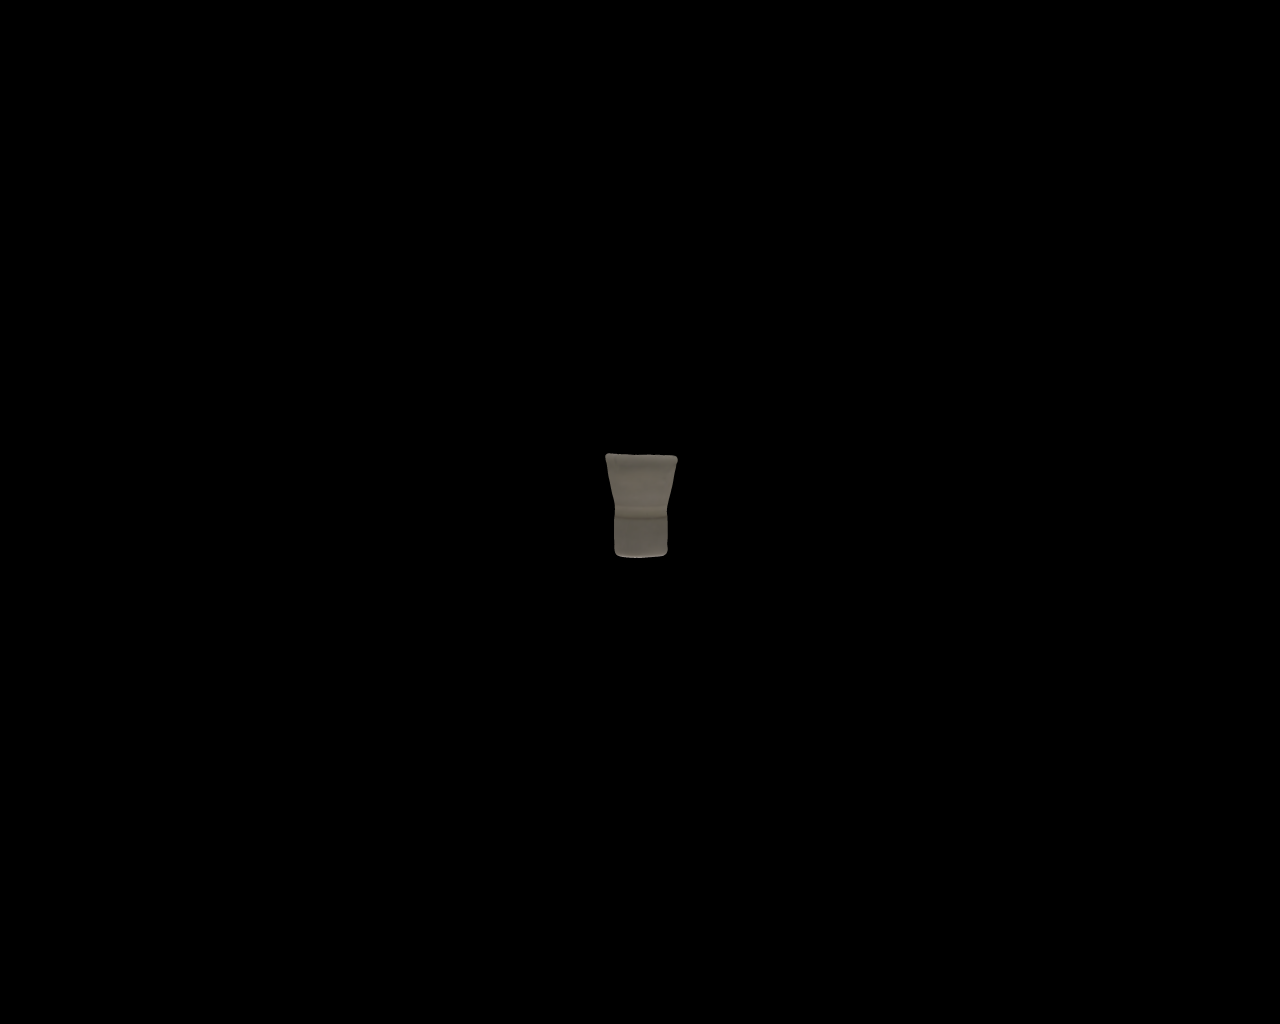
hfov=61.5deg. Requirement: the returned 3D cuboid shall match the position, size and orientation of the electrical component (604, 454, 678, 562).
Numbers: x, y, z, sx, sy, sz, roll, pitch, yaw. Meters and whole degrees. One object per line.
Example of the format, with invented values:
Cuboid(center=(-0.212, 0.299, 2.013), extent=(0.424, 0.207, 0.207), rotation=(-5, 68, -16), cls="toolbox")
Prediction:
Cuboid(center=(0.001, -0.003, 0.650), extent=(0.044, 0.065, 0.044), rotation=(0, 3, 0), cls="electrical component")
